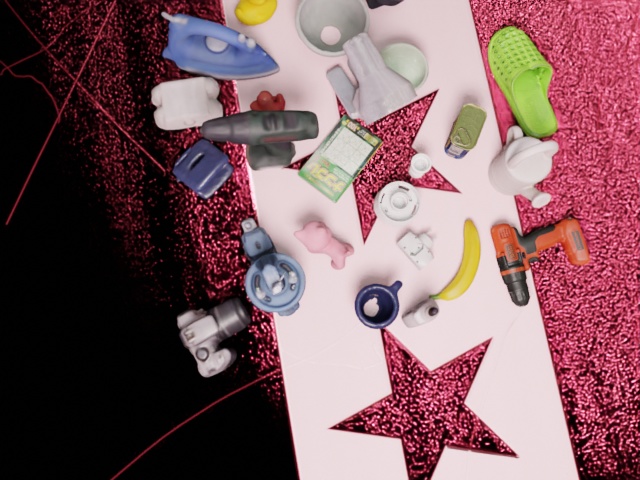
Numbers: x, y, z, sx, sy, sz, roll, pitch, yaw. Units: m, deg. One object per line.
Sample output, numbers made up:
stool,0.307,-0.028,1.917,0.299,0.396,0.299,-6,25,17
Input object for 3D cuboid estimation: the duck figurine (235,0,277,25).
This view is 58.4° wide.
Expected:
duck figurine,-0.146,-0.540,1.291,0.104,0.086,0.077,-33,83,-6

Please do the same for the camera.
camera,-0.207,0.189,1.172,0.137,0.101,0.143,-29,83,-5

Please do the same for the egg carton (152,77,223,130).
egg carton,-0.291,-0.299,1.259,0.150,0.069,0.107,-10,82,-3

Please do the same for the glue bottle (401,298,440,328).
glue bottle,0.212,0.147,1.153,0.078,0.173,0.037,-34,83,-6

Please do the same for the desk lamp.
desk lamp,0.101,-0.326,1.200,0.118,0.213,0.203,-31,83,-5

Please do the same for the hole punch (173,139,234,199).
hole punch,-0.256,-0.156,1.228,0.101,0.091,0.109,40,83,5

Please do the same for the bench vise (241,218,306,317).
bench vise,-0.114,0.057,1.134,0.121,0.219,0.207,-43,85,-7

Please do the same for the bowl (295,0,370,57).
bowl,0.027,-0.481,1.292,0.167,0.074,0.167,0,81,-1

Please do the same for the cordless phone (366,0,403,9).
cordless phone,0.139,-0.614,1.259,0.094,0.185,0.147,-26,83,-5

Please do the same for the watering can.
watering can,0.433,-0.156,1.193,0.101,0.194,0.173,-36,84,-6

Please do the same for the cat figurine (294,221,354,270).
cat figurine,0.011,0.004,1.197,0.128,0.117,0.067,30,82,3

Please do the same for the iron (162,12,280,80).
iron,-0.215,-0.430,1.244,0.258,0.141,0.119,13,81,1

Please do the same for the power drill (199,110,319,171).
power drill,-0.117,-0.209,1.180,0.229,0.208,0.075,-9,82,-3

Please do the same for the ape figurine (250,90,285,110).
ape figurine,-0.115,-0.296,1.252,0.078,0.092,0.076,1,81,-1

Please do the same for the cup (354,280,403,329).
cup,0.123,0.130,1.193,0.091,0.095,0.118,44,83,5
